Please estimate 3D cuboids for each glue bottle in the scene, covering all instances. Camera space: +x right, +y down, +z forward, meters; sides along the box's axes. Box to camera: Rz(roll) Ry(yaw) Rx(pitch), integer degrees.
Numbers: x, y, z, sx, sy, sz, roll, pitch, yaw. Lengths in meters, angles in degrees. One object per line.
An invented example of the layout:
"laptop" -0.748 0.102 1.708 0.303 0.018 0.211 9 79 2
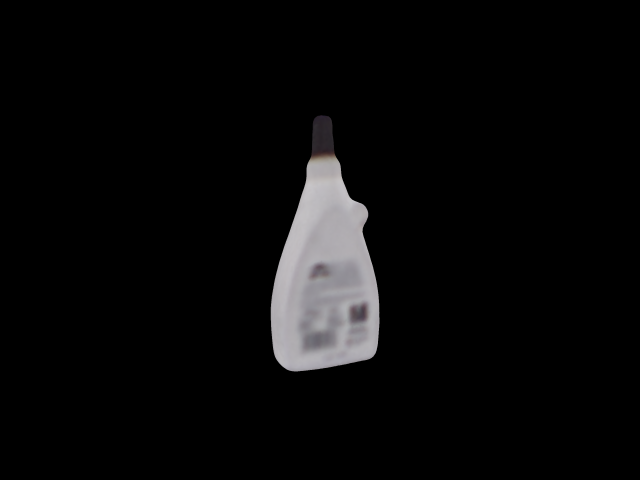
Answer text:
"glue bottle" 0.004 0.001 0.400 0.078 0.173 0.037 -4 10 -23
